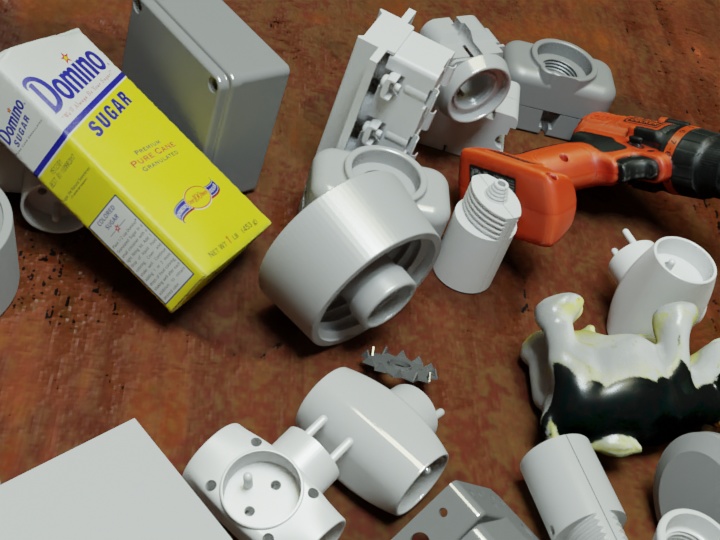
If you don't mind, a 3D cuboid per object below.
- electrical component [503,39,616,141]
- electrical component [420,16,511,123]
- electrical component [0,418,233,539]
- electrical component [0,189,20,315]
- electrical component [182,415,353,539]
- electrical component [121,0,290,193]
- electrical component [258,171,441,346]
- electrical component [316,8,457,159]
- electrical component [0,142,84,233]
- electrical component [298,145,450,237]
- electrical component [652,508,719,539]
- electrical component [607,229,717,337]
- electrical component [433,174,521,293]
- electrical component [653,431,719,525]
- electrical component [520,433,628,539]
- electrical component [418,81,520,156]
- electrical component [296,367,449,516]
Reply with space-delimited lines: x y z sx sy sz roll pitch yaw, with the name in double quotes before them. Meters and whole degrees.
"electrical component" 0.159 -0.150 0.889 0.095 0.059 0.053 12 44 -9
"electrical component" 0.073 -0.144 0.780 0.078 0.058 0.057 -12 54 -26
"electrical component" -0.150 0.157 0.464 0.186 0.060 0.105 -25 59 -37
"electrical component" -0.247 -0.018 0.604 0.108 0.060 0.108 10 44 -10
"electrical component" -0.038 0.108 0.559 0.077 0.044 0.079 38 64 19
"electrical component" -0.109 -0.119 0.723 0.056 0.108 0.108 -20 56 -38
"electrical component" 0.000 0.000 0.648 0.108 0.108 0.060 -24 64 -37
"electrical component" 0.016 -0.109 0.749 0.063 0.121 0.078 27 43 4
"electrical component" -0.208 -0.066 0.679 0.079 0.044 0.077 4 45 -16
"electrical component" 0.010 -0.044 0.727 0.095 0.059 0.053 11 44 -10
"electrical component" 0.170 0.162 0.580 0.045 0.055 0.045 10 44 -10
"electrical component" 0.195 0.007 0.731 0.044 0.077 0.079 -4 48 -24
"electrical component" 0.081 -0.028 0.720 0.043 0.081 0.043 10 43 -10
"electrical component" 0.210 0.131 0.610 0.051 0.080 0.080 0 46 -28
"electrical component" 0.124 0.137 0.598 0.043 0.043 0.081 -2 47 -22
"electrical component" 0.076 -0.129 0.843 0.089 0.050 0.055 16 44 -4
"electrical component" 0.017 0.089 0.608 0.077 0.043 0.079 39 38 23
